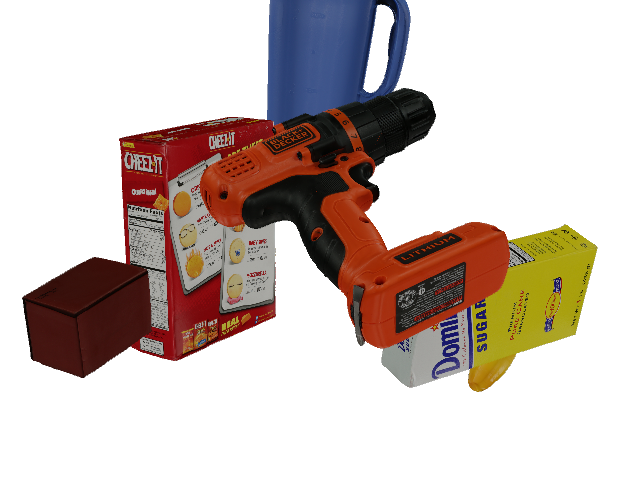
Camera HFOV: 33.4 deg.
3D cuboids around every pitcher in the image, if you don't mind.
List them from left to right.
[{"bbox_3d":[0.006,-0.206,1.288,0.144,0.243,0.149,-9,30,-27],"label":"pitcher"}]

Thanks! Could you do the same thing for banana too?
[{"bbox_3d":[0.168,0.079,1.060,0.070,0.037,0.198,-29,25,14],"label":"banana"}]

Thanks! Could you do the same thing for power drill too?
[{"bbox_3d":[0.037,-0.024,0.702,0.184,0.057,0.188,-26,45,-19],"label":"power drill"}]

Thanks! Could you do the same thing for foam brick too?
[{"bbox_3d":[-0.166,0.053,0.765,0.053,0.051,0.078,13,29,29],"label":"foam brick"}]

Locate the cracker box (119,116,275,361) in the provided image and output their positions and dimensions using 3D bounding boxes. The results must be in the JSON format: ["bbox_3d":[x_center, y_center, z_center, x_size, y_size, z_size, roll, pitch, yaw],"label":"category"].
[{"bbox_3d":[-0.119,-0.007,1.067,0.072,0.214,0.163,9,18,34],"label":"cracker box"}]

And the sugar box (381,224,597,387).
[{"bbox_3d":[0.136,0.051,0.855,0.175,0.093,0.048,-16,36,-29],"label":"sugar box"}]
